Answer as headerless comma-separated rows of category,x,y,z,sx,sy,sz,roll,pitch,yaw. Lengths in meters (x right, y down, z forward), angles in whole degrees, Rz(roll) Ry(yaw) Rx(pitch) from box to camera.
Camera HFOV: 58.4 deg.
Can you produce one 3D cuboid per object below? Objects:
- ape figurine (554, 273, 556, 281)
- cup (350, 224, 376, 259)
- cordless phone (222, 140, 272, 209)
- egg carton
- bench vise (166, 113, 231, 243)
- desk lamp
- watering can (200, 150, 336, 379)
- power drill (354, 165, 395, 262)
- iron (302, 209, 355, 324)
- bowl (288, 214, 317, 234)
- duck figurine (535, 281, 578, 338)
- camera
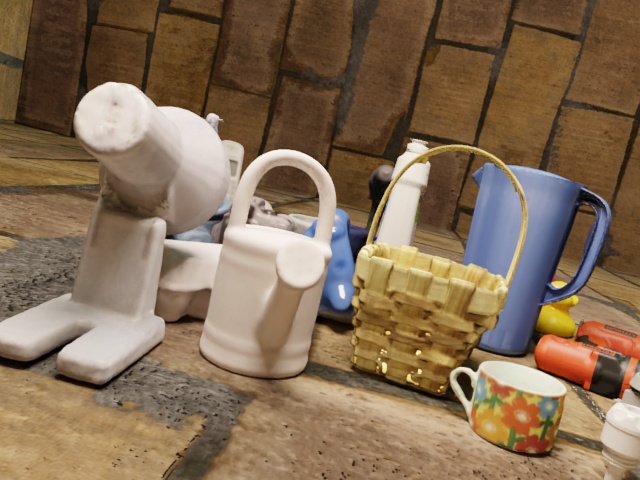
ape figurine,0.448,0.093,1.151,0.076,0.092,0.077,12,8,-9
cup,0.040,0.021,0.966,0.118,0.095,0.091,13,8,-1
cordless phone,-0.154,-0.096,1.136,0.148,0.185,0.094,9,9,-29
egg carton,-0.129,0.044,0.627,0.151,0.069,0.107,6,11,-43
bench vise,-0.219,-0.094,0.896,0.206,0.220,0.122,20,10,38
desk lamp,-0.161,-0.018,0.488,0.118,0.213,0.203,13,8,2
watering can,-0.036,0.018,0.513,0.101,0.194,0.172,7,10,-38
power drill,0.116,-0.044,1.138,0.075,0.208,0.230,14,8,6
iron,0.013,0.019,0.774,0.118,0.141,0.258,14,8,6
bowl,0.010,0.004,1.111,0.167,0.075,0.167,13,8,-2
duck figurine,0.386,0.110,0.952,0.105,0.086,0.077,10,9,-24
camera,-0.110,-0.027,1.033,0.143,0.101,0.137,14,8,7
